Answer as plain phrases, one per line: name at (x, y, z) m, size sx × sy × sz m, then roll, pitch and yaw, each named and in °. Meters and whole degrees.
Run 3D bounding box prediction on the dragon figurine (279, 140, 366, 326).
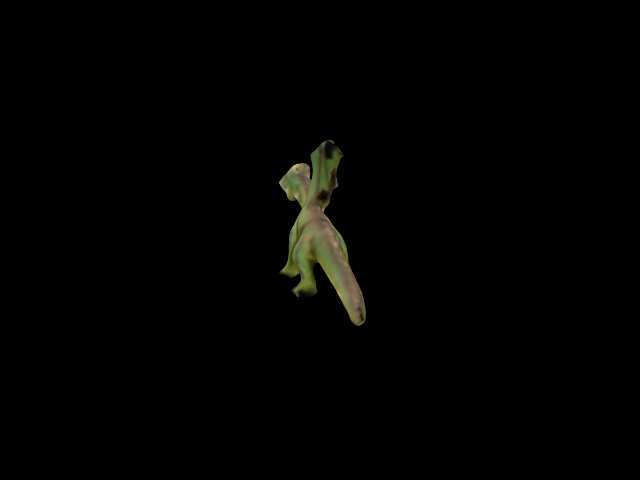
dragon figurine at (0.003, -0.043, 0.850) m, size 0.122 × 0.240 × 0.414 m, roll -4°, pitch 14°, yaw -19°
